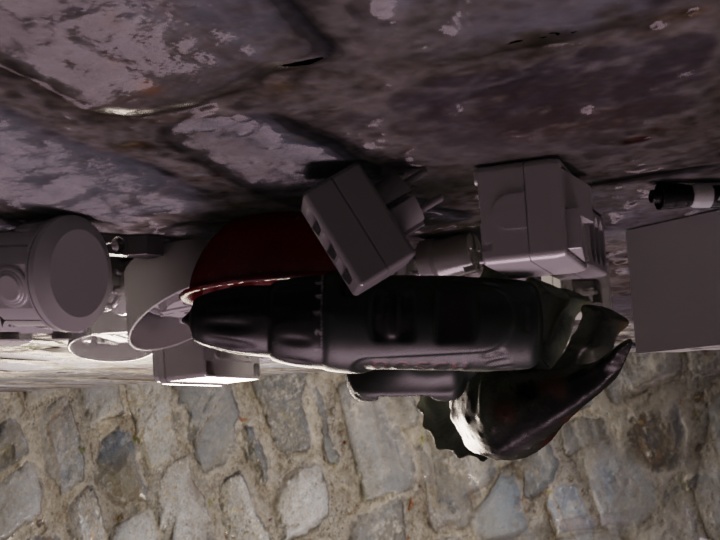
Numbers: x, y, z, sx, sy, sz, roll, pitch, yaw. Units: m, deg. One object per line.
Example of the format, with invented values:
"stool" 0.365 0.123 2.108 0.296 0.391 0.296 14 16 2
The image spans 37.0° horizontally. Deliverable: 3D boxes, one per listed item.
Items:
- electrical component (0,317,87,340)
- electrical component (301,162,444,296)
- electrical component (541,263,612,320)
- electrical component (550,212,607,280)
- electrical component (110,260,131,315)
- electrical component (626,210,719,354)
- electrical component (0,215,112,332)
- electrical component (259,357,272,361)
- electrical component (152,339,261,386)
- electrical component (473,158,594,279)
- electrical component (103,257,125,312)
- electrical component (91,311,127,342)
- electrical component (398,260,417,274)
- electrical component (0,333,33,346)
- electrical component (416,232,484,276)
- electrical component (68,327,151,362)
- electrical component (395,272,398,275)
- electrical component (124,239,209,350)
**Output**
"electrical component" -0.265 0.014 0.814 0.121 0.063 0.078 1 -147 -28
"electrical component" 0.014 -0.033 0.651 0.077 0.065 0.047 -31 175 -9
"electrical component" 0.216 0.019 1.080 0.050 0.055 0.089 -2 172 -3
"electrical component" 0.146 -0.018 0.833 0.077 0.047 0.066 -6 171 23
"electrical component" -0.192 0.009 0.932 0.078 0.040 0.040 -30 157 33
"electrical component" 0.308 0.006 0.854 0.060 0.105 0.186 3 170 -36
"electrical component" -0.214 0.003 0.744 0.051 0.080 0.080 -1 173 26
"electrical component" -0.061 0.037 0.966 0.062 0.096 0.061 -2 128 -3
"electrical component" -0.142 0.050 0.992 0.056 0.108 0.109 -9 170 21
"electrical component" 0.115 -0.030 0.688 0.061 0.061 0.096 -6 171 20
"electrical component" -0.229 0.007 0.893 0.048 0.048 0.062 -10 163 40
"electrical component" -0.212 0.036 1.048 0.078 0.057 0.113 -3 172 3
"electrical component" 0.017 0.024 1.045 0.109 0.056 0.109 0 171 -16
"electrical component" -0.304 0.035 0.974 0.077 0.065 0.047 3 170 -34
"electrical component" 0.075 -0.010 0.898 0.046 0.040 0.040 -14 168 26
"electrical component" -0.284 0.070 1.229 0.099 0.064 0.099 -3 172 0
"electrical component" 0.000 0.000 0.934 0.065 0.044 0.044 -11 170 18
"electrical component" -0.145 0.020 0.879 0.099 0.064 0.099 -13 155 -6
